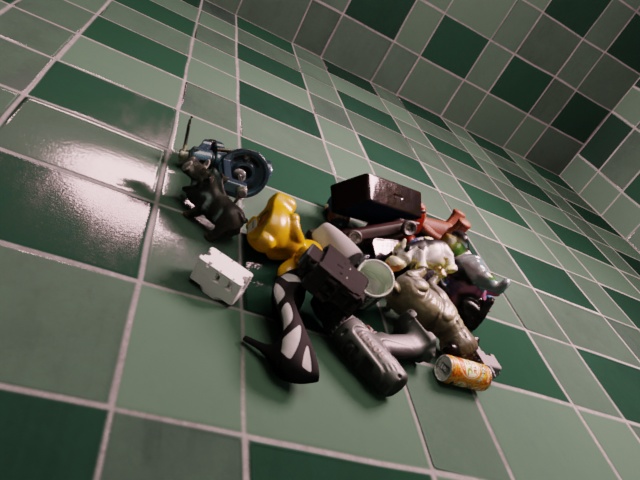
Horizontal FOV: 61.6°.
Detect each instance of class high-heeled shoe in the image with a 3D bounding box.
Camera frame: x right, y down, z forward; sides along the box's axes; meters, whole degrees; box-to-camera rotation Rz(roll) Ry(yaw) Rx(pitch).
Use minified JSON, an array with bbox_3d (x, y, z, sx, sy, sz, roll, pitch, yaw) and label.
[{"bbox_3d":[-0.025,0.137,0.922,0.145,0.086,0.249,21,41,15],"label":"high-heeled shoe"}]

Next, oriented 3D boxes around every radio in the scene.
[{"bbox_3d":[0.139,-0.094,1.330,0.229,0.131,0.073,13,71,-45],"label":"radio"}]

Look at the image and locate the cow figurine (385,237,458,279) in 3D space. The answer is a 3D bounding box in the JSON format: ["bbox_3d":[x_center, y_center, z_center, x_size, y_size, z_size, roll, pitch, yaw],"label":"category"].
[{"bbox_3d":[0.220,0.032,1.204,0.167,0.068,0.098,7,63,-21],"label":"cow figurine"}]

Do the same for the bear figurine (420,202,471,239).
[{"bbox_3d":[0.321,-0.062,1.575,0.196,0.132,0.120,34,20,-8],"label":"bear figurine"}]

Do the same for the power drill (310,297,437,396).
[{"bbox_3d":[0.111,0.178,1.016,0.207,0.086,0.232,7,35,-46],"label":"power drill"}]

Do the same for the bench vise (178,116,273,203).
[{"bbox_3d":[-0.208,-0.156,1.206,0.223,0.128,0.241,20,22,-23],"label":"bench vise"}]

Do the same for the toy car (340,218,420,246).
[{"bbox_3d":[0.139,-0.017,1.287,0.202,0.053,0.089,-9,6,-11],"label":"toy car"}]

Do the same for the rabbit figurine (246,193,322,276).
[{"bbox_3d":[-0.054,0.008,1.099,0.173,0.122,0.162,39,14,-30],"label":"rabbit figurine"}]

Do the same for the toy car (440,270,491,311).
[{"bbox_3d":[0.387,0.110,1.380,0.161,0.103,0.109,24,27,-18],"label":"toy car"}]

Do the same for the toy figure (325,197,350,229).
[{"bbox_3d":[0.044,-0.062,1.374,0.064,0.057,0.154,-10,34,4],"label":"toy figure"}]

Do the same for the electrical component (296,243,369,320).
[{"bbox_3d":[0.021,0.067,0.977,0.134,0.058,0.115,39,20,-5],"label":"electrical component"}]

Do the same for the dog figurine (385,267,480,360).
[{"bbox_3d":[0.233,0.164,1.115,0.172,0.121,0.191,6,37,-38],"label":"dog figurine"}]

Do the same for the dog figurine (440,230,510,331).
[{"bbox_3d":[0.327,0.086,1.285,0.219,0.191,0.108,37,3,19],"label":"dog figurine"}]

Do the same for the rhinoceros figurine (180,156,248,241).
[{"bbox_3d":[-0.223,-0.086,1.084,0.073,0.112,0.190,-14,60,-51],"label":"rhinoceros figurine"}]

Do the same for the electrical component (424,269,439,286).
[{"bbox_3d":[0.249,0.081,1.282,0.075,0.048,0.119,-103,172,-56],"label":"electrical component"}]

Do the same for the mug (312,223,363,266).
[{"bbox_3d":[0.037,0.015,1.196,0.107,0.081,0.109,53,16,19],"label":"mug"}]

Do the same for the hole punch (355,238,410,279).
[{"bbox_3d":[0.140,0.065,1.243,0.142,0.092,0.116,7,63,-43],"label":"hole punch"}]

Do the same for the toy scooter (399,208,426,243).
[{"bbox_3d":[0.225,-0.055,1.454,0.075,0.135,0.184,9,34,-34],"label":"toy scooter"}]

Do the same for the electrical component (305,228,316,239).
[{"bbox_3d":[-0.003,-0.004,1.262,0.094,0.021,0.063,-7,46,-49],"label":"electrical component"}]
